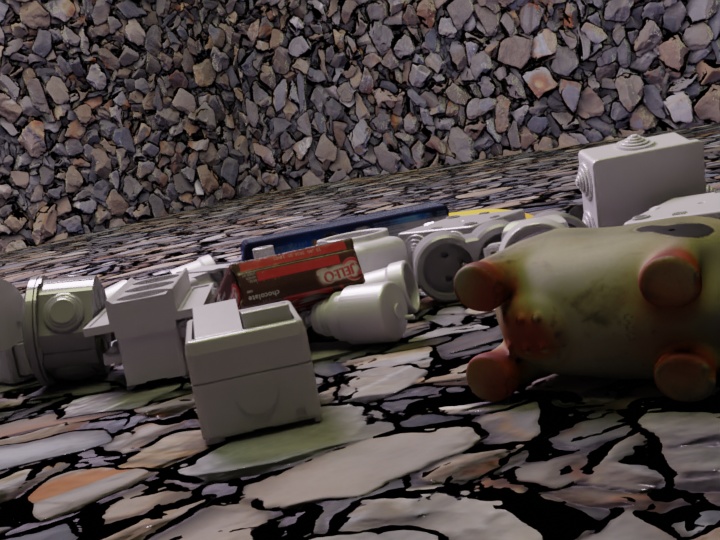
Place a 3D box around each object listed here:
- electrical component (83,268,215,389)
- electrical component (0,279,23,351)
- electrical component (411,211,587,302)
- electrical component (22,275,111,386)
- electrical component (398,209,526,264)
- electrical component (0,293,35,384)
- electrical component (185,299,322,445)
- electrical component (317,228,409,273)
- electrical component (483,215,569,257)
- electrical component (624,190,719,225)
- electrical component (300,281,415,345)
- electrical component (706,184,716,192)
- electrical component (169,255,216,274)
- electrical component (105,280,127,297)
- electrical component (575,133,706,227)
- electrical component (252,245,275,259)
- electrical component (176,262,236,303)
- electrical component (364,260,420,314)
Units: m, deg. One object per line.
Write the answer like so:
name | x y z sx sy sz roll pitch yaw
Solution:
electrical component | -0.143 0.040 0.761 0.079 0.063 0.121 -11 7 -3
electrical component | -0.274 0.056 0.728 0.074 0.052 0.138 -6 32 34
electrical component | 0.109 -0.014 0.850 0.138 0.052 0.073 -11 7 0
electrical component | -0.213 0.042 0.783 0.051 0.080 0.080 -6 7 -4
electrical component | 0.093 -0.021 0.946 0.100 0.048 0.100 -4 10 41
electrical component | -0.248 0.048 0.854 0.096 0.061 0.061 -16 9 -39
electrical component | -0.060 0.048 0.582 0.062 0.061 0.096 -11 7 -7
electrical component | 0.000 0.000 0.876 0.054 0.059 0.095 -14 8 -24
electrical component | 0.129 -0.010 0.777 0.078 0.058 0.057 -9 4 10
electrical component | 0.245 -0.025 0.756 0.100 0.048 0.100 -7 10 42
electrical component | -0.005 0.030 0.722 0.078 0.040 0.040 -7 8 29
electrical component | 0.278 -0.067 0.982 0.096 0.061 0.061 -7 8 30
electrical component | -0.176 0.009 1.147 0.046 0.040 0.040 -19 10 -21
electrical component | -0.237 0.037 0.994 0.055 0.045 0.045 -16 9 -36
electrical component | 0.224 -0.058 0.856 0.100 0.099 0.048 -11 20 -3
electrical component | -0.074 0.011 0.884 0.048 0.062 0.048 -10 7 1
electrical component | -0.147 0.022 0.994 0.081 0.042 0.064 -5 10 40
electrical component | 0.017 0.017 0.803 0.046 0.040 0.040 -14 6 17
